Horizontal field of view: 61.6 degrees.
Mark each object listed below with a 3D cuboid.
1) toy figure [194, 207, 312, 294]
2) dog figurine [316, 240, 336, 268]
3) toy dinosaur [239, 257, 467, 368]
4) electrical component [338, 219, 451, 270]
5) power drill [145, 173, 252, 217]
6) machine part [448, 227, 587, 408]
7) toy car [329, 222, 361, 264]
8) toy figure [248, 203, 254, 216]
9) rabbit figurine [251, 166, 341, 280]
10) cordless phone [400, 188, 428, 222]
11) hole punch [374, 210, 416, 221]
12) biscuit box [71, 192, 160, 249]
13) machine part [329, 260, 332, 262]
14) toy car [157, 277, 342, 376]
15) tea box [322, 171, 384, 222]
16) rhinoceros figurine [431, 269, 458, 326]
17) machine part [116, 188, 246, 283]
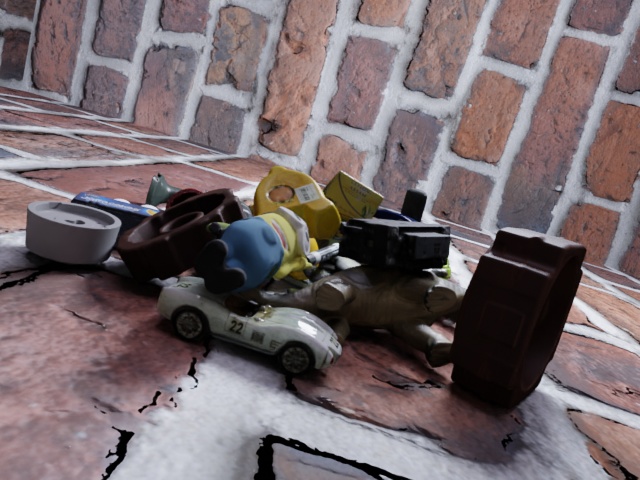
[{"bbox_3d":[-0.075,0.009,0.597,0.089,0.082,0.180,-1,13,24],"label":"toy figure"},{"bbox_3d":[0.000,-0.006,0.971,0.191,0.121,0.172,20,8,15],"label":"dog figurine"},{"bbox_3d":[0.106,0.079,0.729,0.471,0.105,0.199,9,13,-19],"label":"toy dinosaur"},{"bbox_3d":[0.107,0.004,0.721,0.115,0.058,0.134,-3,9,-35],"label":"electrical component"},{"bbox_3d":[-0.236,-0.070,1.068,0.207,0.086,0.232,10,11,-14],"label":"power drill"},{"bbox_3d":[0.243,0.088,0.661,0.087,0.200,0.201,21,12,36],"label":"machine part"},{"bbox_3d":[0.090,0.026,0.885,0.162,0.103,0.109,2,-10,21],"label":"toy car"},{"bbox_3d":[-0.123,-0.039,1.131,0.064,0.058,0.155,38,-2,-24],"label":"toy figure"},{"bbox_3d":[-0.049,-0.014,0.812,0.122,0.173,0.163,-26,45,-12],"label":"rabbit figurine"},{"bbox_3d":[0.155,-0.037,1.202,0.147,0.184,0.088,21,16,21],"label":"cordless phone"},{"bbox_3d":[0.159,-0.020,1.098,0.116,0.092,0.142,-11,-17,28],"label":"hole punch"},{"bbox_3d":[-0.265,-0.016,0.799,0.203,0.062,0.059,14,10,-15],"label":"biscuit box"},{"bbox_3d":[0.009,-0.005,1.108,0.084,0.039,0.139,10,41,-10],"label":"machine part"},{"bbox_3d":[-0.073,0.089,0.575,0.202,0.056,0.073,17,11,4],"label":"toy car"},{"bbox_3d":[0.046,-0.065,1.026,0.098,0.068,0.169,31,-10,-7],"label":"tea box"},{"bbox_3d":[0.178,0.083,0.931,0.191,0.073,0.112,24,12,37],"label":"rhinoceros figurine"},{"bbox_3d":[-0.176,-0.007,0.699,0.179,0.056,0.179,-19,19,7],"label":"machine part"}]
